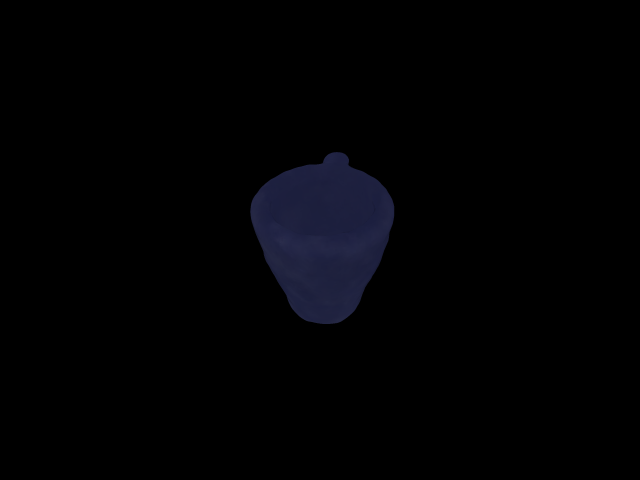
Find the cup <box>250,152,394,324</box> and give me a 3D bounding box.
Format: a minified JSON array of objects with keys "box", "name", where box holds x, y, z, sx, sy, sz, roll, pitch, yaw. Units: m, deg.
[{"box":[0.004,0.001,0.400,0.091,0.095,0.118,5,40,7],"name":"cup"}]
